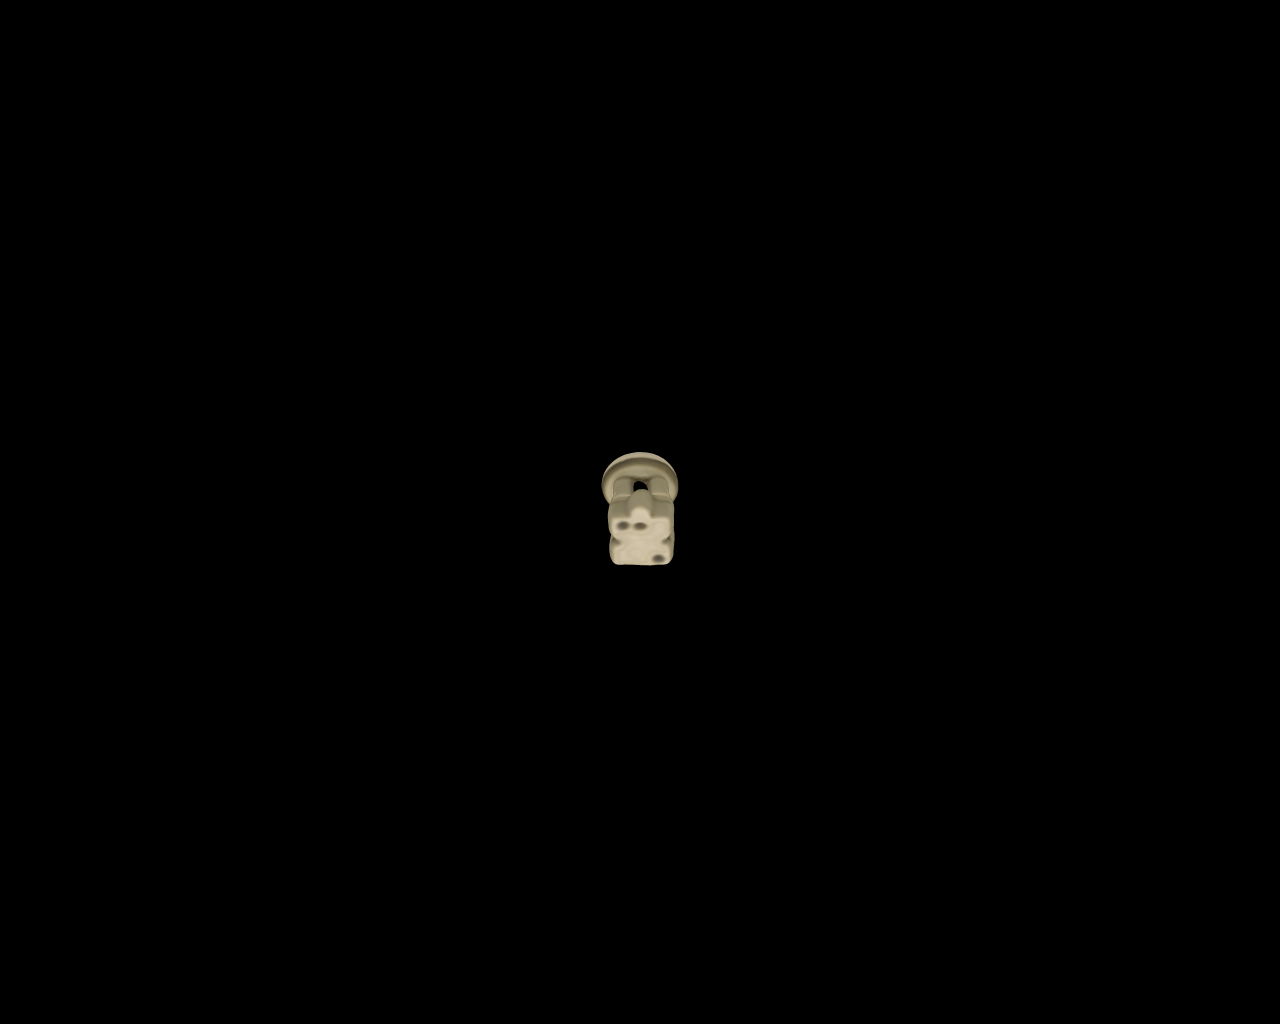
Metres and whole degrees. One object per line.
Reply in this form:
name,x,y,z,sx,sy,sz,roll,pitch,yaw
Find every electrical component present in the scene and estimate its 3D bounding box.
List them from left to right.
electrical component,0.001,-0.003,0.650,0.048,0.055,0.066,0,-43,0
